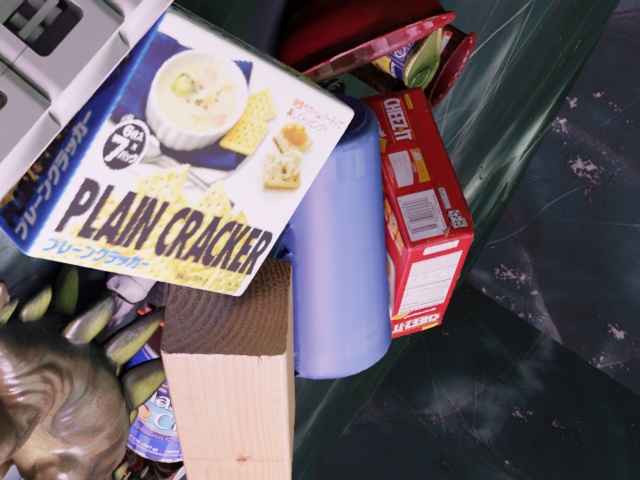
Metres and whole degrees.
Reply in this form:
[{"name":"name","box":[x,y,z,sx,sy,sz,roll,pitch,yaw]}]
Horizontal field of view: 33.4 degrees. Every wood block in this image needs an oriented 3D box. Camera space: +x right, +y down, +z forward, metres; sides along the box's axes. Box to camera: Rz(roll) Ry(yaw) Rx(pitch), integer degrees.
[{"name":"wood block","box":[-0.067,0.111,0.848,0.206,0.091,0.090,91,1,-51]}]

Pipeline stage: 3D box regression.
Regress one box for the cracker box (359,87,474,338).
[{"name":"cracker box","box":[0.082,-0.021,1.048,0.072,0.164,0.214,-13,155,-9]}]

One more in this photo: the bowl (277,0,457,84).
[{"name":"bowl","box":[0.027,-0.174,0.868,0.162,0.055,0.162,-23,-177,1]}]

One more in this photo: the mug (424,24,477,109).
[{"name":"mug","box":[0.102,-0.192,1.138,0.117,0.081,0.093,-51,167,-22]}]

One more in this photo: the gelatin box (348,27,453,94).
[{"name":"gelatin box","box":[0.080,-0.191,1.082,0.089,0.073,0.030,-60,166,19]}]

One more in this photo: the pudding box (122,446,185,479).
[{"name":"pudding box","box":[-0.188,0.220,1.079,0.039,0.090,0.113,-57,168,16]}]

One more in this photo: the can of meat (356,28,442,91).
[{"name":"can of meat","box":[0.065,-0.184,1.017,0.057,0.084,0.102,-54,167,-10]}]

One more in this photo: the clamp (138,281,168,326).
[{"name":"clamp","box":[-0.106,-0.008,0.932,0.172,0.039,0.120,-62,163,20]}]

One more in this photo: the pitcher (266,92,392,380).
[{"name":"pitcher","box":[-0.006,0.001,0.948,0.149,0.145,0.243,-110,-166,-54]}]

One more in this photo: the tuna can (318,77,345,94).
[{"name":"tuna can","box":[-0.014,-0.120,0.998,0.086,0.034,0.086,-52,167,-18]}]

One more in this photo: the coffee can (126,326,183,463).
[{"name":"coffee can","box":[-0.135,0.130,1.018,0.102,0.103,0.140,-42,162,-47]}]
